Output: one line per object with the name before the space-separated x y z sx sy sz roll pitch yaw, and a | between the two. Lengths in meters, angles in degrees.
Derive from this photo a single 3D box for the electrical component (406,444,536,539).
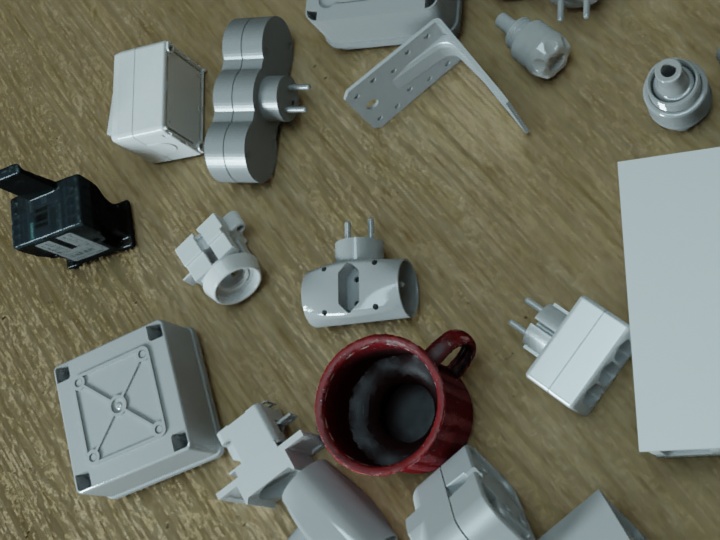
electrical component | 0.070 0.164 0.692 0.059 0.095 0.053 -43 104 9

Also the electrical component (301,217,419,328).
electrical component | 0.000 0.000 0.797 0.077 0.043 0.079 -7 73 22

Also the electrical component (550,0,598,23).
electrical component | 0.156 -0.214 0.778 0.138 0.052 0.073 -2 76 24

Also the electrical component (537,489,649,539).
electrical component | 0.108 0.236 0.644 0.186 0.060 0.105 -42 21 9

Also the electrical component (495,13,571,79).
electrical component | 0.124 -0.169 0.791 0.035 0.035 0.061 -48 60 6

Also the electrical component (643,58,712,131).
electrical component | 0.212 -0.122 0.723 0.043 0.062 0.043 -6 74 23

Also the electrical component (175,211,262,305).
electrical component | -0.108 -0.006 0.847 0.066 0.048 0.055 -43 56 9

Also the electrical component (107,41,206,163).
electrical component | -0.171 -0.145 0.902 0.061 0.062 0.096 -8 73 22

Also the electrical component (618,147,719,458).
electrical component | 0.228 0.021 0.678 0.105 0.060 0.186 -7 73 22

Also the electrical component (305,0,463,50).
electrical component | 0.022 -0.219 0.838 0.113 0.057 0.078 0 76 24

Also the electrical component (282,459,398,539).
electrical component | -0.026 0.189 0.758 0.077 0.043 0.079 43 96 27

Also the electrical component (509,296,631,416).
electrical component | 0.135 0.048 0.721 0.077 0.047 0.065 36 93 28

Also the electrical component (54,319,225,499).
electrical component | -0.172 0.109 0.838 0.109 0.056 0.108 -24 68 17

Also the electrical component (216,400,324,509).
electrical component | -0.070 0.136 0.794 0.081 0.042 0.063 -38 61 10

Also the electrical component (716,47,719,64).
electrical component | 0.265 -0.125 0.710 0.045 0.045 0.055 -17 70 20

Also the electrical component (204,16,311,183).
electrical component | -0.074 -0.137 0.862 0.074 0.052 0.138 3 78 25
